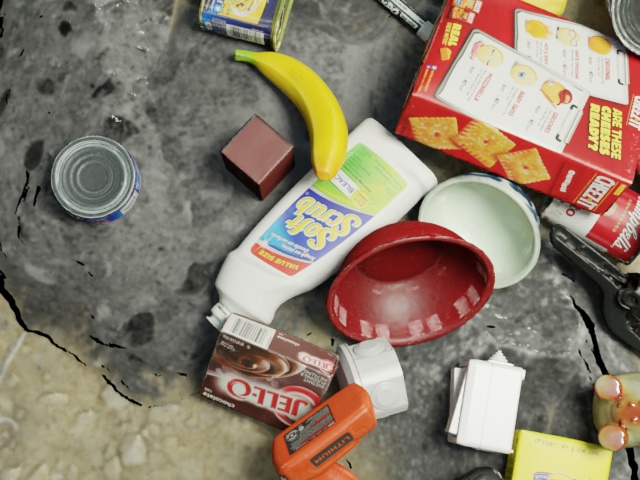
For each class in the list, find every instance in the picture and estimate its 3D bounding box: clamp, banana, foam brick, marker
[{"bbox_3d":[0.291,0.044,1.026,0.039,0.120,0.171,-43,125,-42],"label":"clamp"},{"bbox_3d":[-0.014,-0.127,1.042,0.069,0.037,0.198,-21,52,-19],"label":"banana"},{"bbox_3d":[-0.060,-0.080,1.043,0.053,0.078,0.051,41,83,6],"label":"foam brick"},{"bbox_3d":[0.072,-0.249,1.102,0.121,0.020,0.020,42,82,5],"label":"marker"}]

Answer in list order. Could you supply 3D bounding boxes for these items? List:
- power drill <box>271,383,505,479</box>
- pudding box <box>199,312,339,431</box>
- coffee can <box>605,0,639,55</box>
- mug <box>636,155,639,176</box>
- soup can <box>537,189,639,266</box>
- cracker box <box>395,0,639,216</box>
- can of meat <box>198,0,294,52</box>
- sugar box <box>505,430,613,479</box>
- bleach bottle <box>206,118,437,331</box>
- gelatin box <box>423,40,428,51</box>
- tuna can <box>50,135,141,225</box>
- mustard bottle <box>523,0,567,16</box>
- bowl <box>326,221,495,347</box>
[{"bbox_3d":[0.059,0.222,0.970,0.184,0.057,0.187,-36,111,0],"label":"power drill"},{"bbox_3d":[-0.049,0.128,1.006,0.113,0.039,0.090,24,125,4],"label":"pudding box"},{"bbox_3d":[0.326,-0.246,1.032,0.103,0.140,0.103,4,120,6],"label":"coffee can"},{"bbox_3d":[0.357,-0.081,1.050,0.082,0.117,0.093,-34,42,20],"label":"mug"},{"bbox_3d":[0.274,-0.029,1.050,0.102,0.068,0.068,30,81,4],"label":"soup can"},{"bbox_3d":[0.197,-0.137,1.012,0.213,0.072,0.164,22,59,-1],"label":"cracker box"},{"bbox_3d":[-0.071,-0.251,1.080,0.084,0.057,0.102,15,81,3],"label":"can of meat"},{"bbox_3d":[0.214,0.275,1.011,0.093,0.048,0.176,11,80,0],"label":"sugar box"},{"bbox_3d":[-0.007,0.001,1.040,0.102,0.068,0.251,44,84,8],"label":"bleach bottle"},{"bbox_3d":[0.149,-0.164,1.086,0.073,0.030,0.089,-10,79,-3],"label":"gelatin box"},{"bbox_3d":[-0.222,-0.060,1.057,0.086,0.034,0.086,0,82,-2],"label":"tuna can"},{"bbox_3d":[0.161,-0.288,1.092,0.191,0.058,0.096,12,87,1],"label":"mustard bottle"},{"bbox_3d":[0.081,0.032,1.011,0.162,0.162,0.055,-9,49,-3],"label":"bowl"}]
